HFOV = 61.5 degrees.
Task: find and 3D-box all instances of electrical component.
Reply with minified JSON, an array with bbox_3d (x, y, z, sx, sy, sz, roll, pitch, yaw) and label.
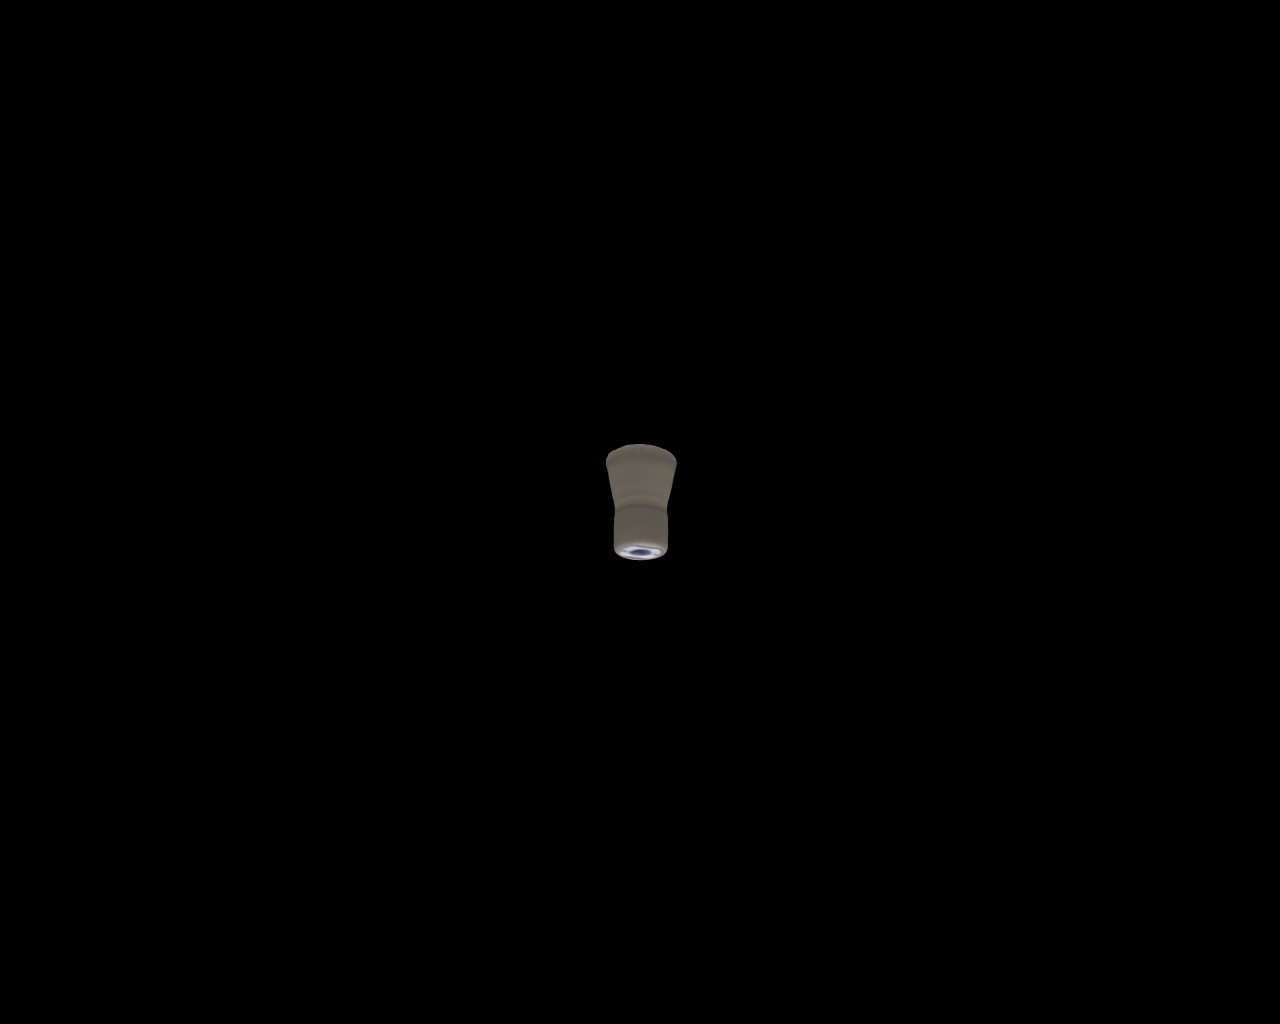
[{"bbox_3d":[0.001,-0.003,0.650,0.044,0.065,0.044,0,-22,0],"label":"electrical component"}]
